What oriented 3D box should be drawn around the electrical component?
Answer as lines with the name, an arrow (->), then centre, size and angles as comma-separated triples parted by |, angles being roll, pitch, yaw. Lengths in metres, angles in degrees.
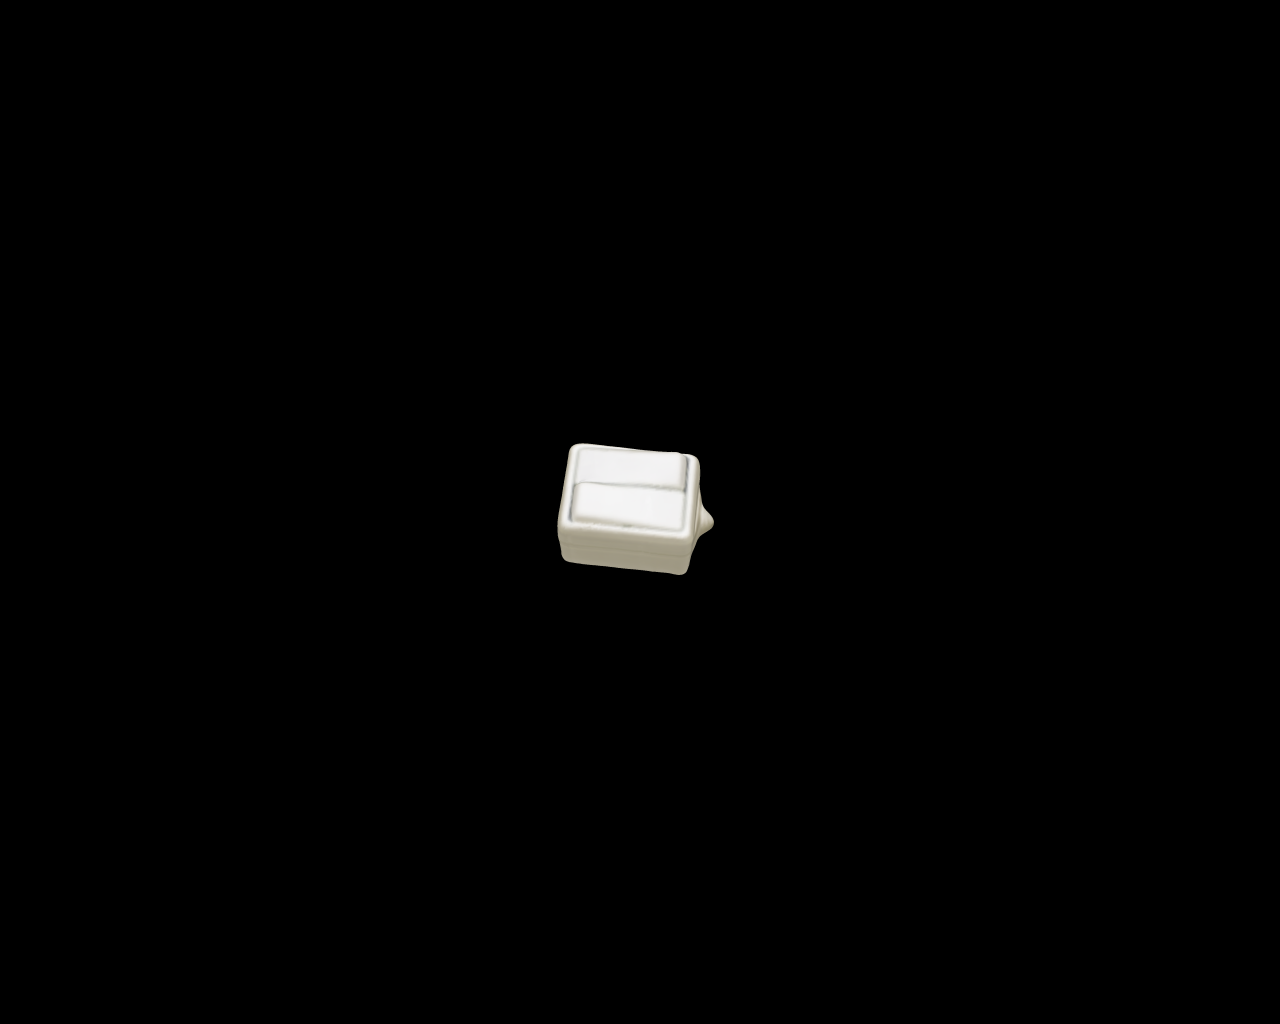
electrical component -> 0.001, -0.003, 0.650 | 0.096, 0.062, 0.061 | 6, -27, 3
